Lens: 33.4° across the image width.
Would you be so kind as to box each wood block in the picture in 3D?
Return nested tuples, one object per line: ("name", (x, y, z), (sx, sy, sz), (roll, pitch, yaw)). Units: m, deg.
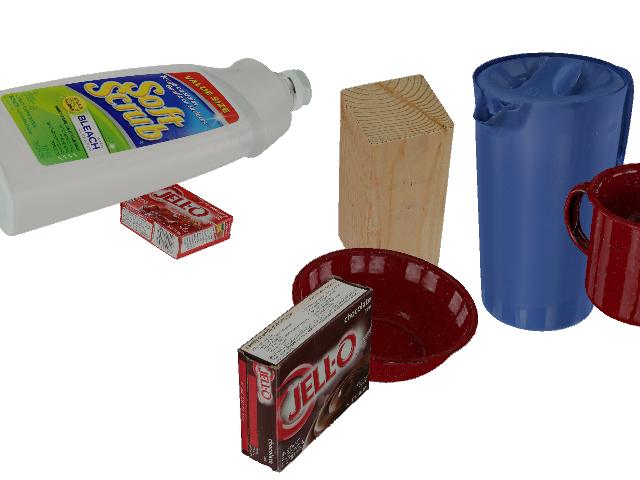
("wood block", (0.075, -0.059, 1.116), (0.090, 0.206, 0.091), (-13, 47, -12))

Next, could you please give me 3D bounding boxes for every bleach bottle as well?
("bleach bottle", (-0.122, -0.086, 0.764), (0.250, 0.103, 0.068), (-21, -25, -28))

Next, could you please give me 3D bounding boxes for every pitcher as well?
("pitcher", (0.214, -0.046, 0.987), (0.149, 0.243, 0.145), (1, 29, 8))

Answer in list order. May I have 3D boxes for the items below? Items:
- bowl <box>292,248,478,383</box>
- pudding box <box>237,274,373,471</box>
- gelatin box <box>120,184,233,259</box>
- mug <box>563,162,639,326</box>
("bowl", (0.052, 0.073, 0.926), (0.162, 0.055, 0.162), (6, 33, -4))
("pudding box", (-0.009, 0.088, 0.729), (0.039, 0.090, 0.113), (20, 37, 27))
("gelatin box", (-0.144, -0.022, 1.060), (0.089, 0.030, 0.073), (30, 35, 32))
("mug", (0.214, 0.000, 0.724), (0.093, 0.081, 0.117), (-27, 40, -35))
